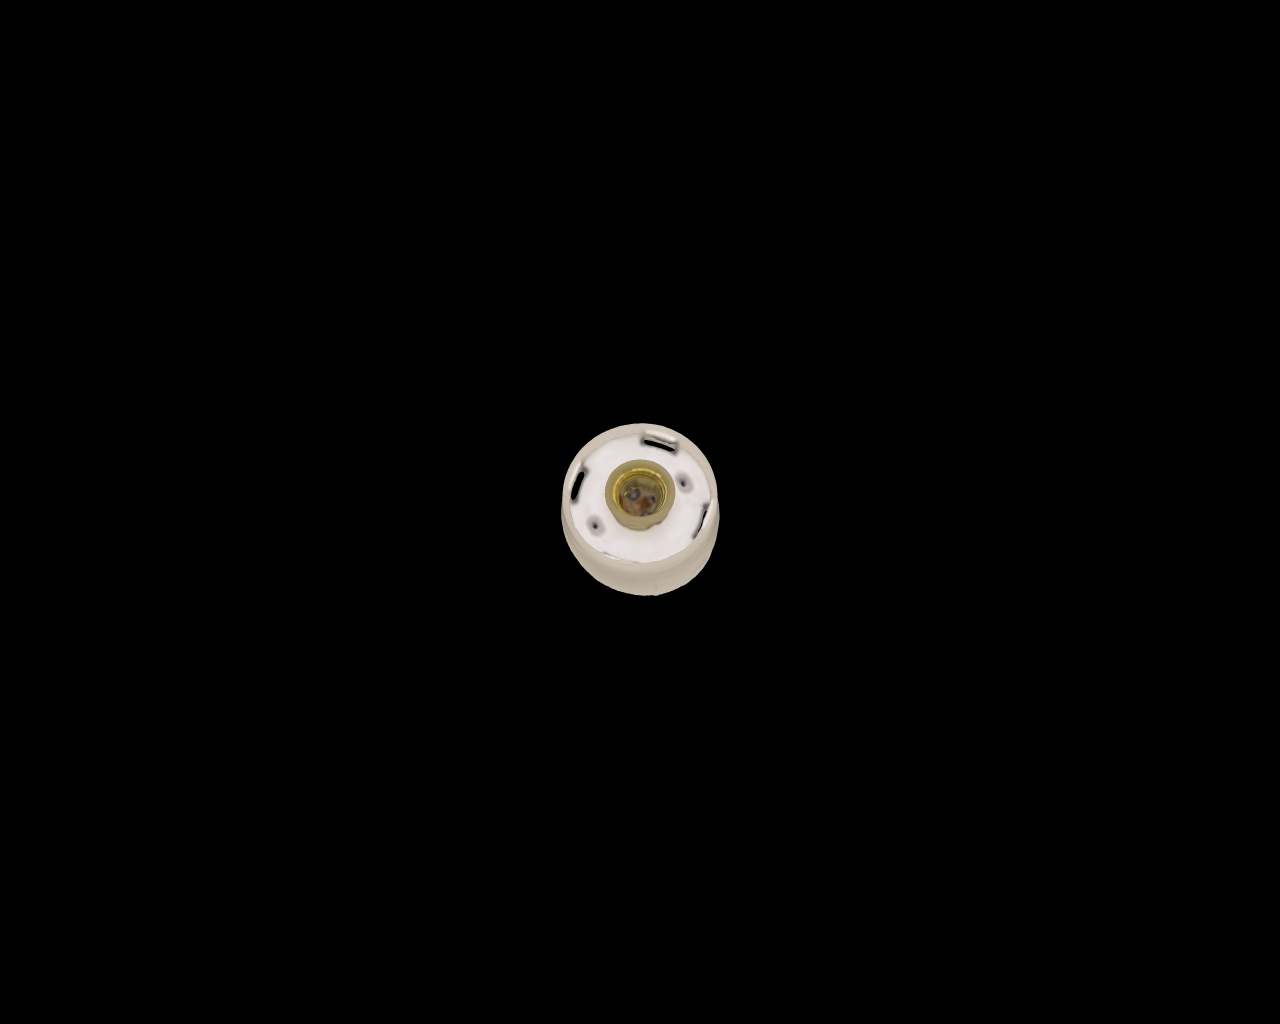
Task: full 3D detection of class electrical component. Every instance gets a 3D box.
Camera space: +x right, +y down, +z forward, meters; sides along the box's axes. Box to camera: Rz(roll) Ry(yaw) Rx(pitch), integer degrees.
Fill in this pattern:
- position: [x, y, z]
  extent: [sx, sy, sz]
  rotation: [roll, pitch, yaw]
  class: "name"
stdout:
- position: [0.001, -0.003, 0.650]
  extent: [0.099, 0.099, 0.064]
  rotation: [0, -18, 0]
  class: "electrical component"
